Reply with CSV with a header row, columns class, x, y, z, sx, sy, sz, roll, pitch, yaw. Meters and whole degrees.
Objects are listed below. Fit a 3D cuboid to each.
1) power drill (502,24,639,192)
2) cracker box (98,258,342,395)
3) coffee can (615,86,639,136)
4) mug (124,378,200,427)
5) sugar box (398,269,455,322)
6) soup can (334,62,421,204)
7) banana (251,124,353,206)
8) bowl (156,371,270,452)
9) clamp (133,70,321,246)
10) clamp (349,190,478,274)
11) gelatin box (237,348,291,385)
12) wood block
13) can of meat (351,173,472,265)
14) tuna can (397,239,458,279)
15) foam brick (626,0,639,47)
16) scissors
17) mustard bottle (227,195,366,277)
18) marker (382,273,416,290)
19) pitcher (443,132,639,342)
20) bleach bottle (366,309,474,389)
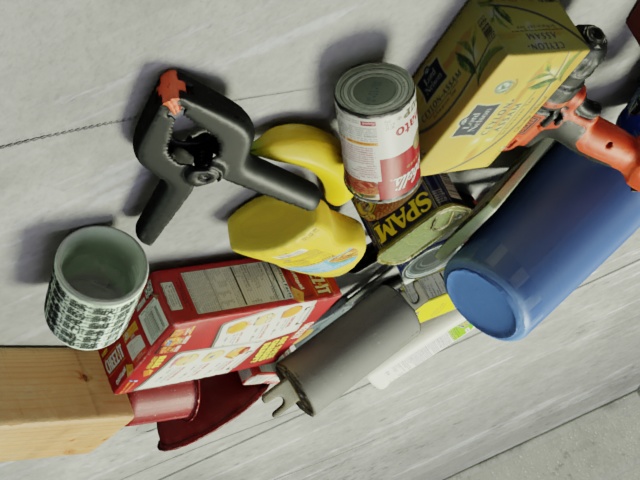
class,x,y,z,sx,sy,sz,roll,pitch,yaw
power drill,0.265,-0.118,0.991,0.187,0.057,0.185,20,154,-12
cracker box,-0.109,0.085,1.143,0.213,0.072,0.164,-8,153,-38
coffee can,0.380,-0.142,1.106,0.102,0.103,0.140,-18,157,-16
mug,-0.198,0.166,1.224,0.081,0.093,0.117,-5,-174,-31
sugar box,0.135,0.077,1.399,0.176,0.048,0.093,-22,161,-21
soup can,0.049,-0.090,0.893,0.068,0.068,0.102,-21,139,-10
banana,-0.003,-0.070,0.963,0.070,0.037,0.197,-7,164,27
bowl,-0.143,0.192,1.314,0.162,0.055,0.162,-30,-173,4
clamp,-0.102,-0.059,0.859,0.164,0.036,0.210,-16,150,9
clamp,0.105,-0.012,1.192,0.171,0.039,0.120,-8,153,-35
gelatin box,-0.071,0.137,1.292,0.030,0.073,0.089,-36,156,27
wood block,-0.305,0.169,1.097,0.090,0.091,0.205,-38,154,28
can of meat,0.086,-0.038,1.056,0.102,0.084,0.057,-38,154,28
tuna can,0.129,0.012,1.275,0.086,0.034,0.086,-21,157,-10
foam brick,0.328,-0.192,0.977,0.053,0.078,0.051,-18,158,-17
scissors,0.012,0.090,1.345,0.096,0.016,0.202,-12,155,-41
mustard bottle,-0.007,0.001,1.074,0.096,0.058,0.191,-17,162,22
marker,0.129,0.033,1.326,0.121,0.020,0.020,-30,158,-4
pitcher,0.235,-0.008,1.124,0.242,0.145,0.149,-41,165,-26
bleach bottle,0.172,0.123,1.532,0.251,0.068,0.102,-30,159,5
